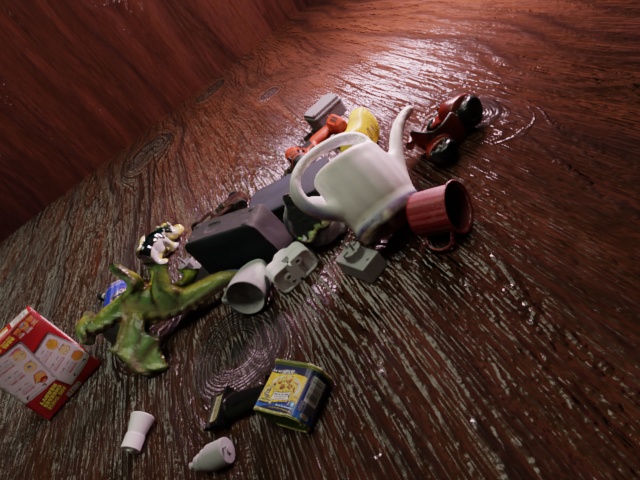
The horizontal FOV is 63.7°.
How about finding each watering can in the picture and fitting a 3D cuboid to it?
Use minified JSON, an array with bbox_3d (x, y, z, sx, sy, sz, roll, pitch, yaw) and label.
[{"bbox_3d":[0.111,-0.127,0.976,0.351,0.226,0.102,-33,-17,-24],"label":"watering can"}]

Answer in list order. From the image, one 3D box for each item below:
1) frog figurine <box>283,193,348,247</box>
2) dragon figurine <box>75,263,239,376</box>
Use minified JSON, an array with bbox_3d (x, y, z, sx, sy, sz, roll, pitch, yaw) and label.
[{"bbox_3d":[0.003,-0.055,1.097,0.138,0.121,0.161,10,17,28],"label":"frog figurine"},{"bbox_3d":[-0.347,0.169,1.119,0.410,0.246,0.120,1,-18,10],"label":"dragon figurine"}]
